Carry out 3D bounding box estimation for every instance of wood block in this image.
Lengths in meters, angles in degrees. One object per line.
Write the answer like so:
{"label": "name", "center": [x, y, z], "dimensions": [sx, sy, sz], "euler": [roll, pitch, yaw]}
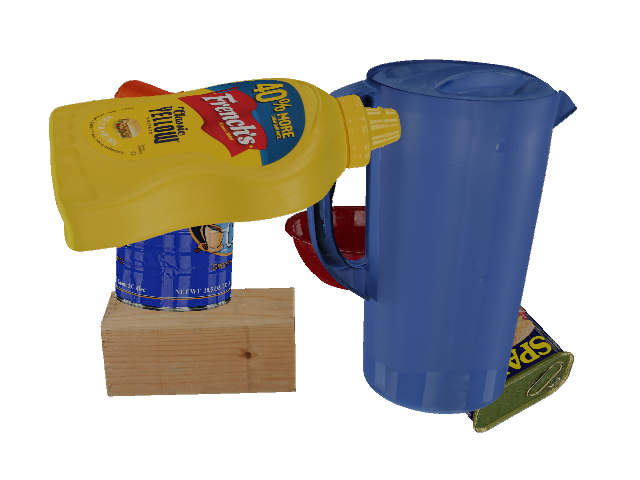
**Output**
{"label": "wood block", "center": [-0.131, 0.112, 1.184], "dimensions": [0.206, 0.091, 0.090], "euler": [-1, 24, -1]}

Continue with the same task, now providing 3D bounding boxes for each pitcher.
{"label": "pitcher", "center": [0.081, -0.004, 0.764], "dimensions": [0.149, 0.243, 0.144], "euler": [15, 23, 29]}

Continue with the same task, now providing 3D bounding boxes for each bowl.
{"label": "bowl", "center": [0.043, 0.012, 1.096], "dimensions": [0.162, 0.055, 0.162], "euler": [2, 17, -1]}

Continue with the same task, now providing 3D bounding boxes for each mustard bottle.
{"label": "mustard bottle", "center": [-0.050, -0.049, 0.591], "dimensions": [0.191, 0.058, 0.096], "euler": [-9, 41, -8]}

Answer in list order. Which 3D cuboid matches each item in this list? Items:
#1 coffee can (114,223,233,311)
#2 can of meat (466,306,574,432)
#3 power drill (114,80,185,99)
{"label": "coffee can", "center": [-0.124, -0.020, 0.919], "dimensions": [0.103, 0.140, 0.103], "euler": [3, 12, -1]}
{"label": "can of meat", "center": [0.148, 0.101, 0.909], "dimensions": [0.102, 0.057, 0.084], "euler": [-25, 53, -20]}
{"label": "power drill", "center": [-0.139, -0.062, 1.117], "dimensions": [0.185, 0.188, 0.057], "euler": [26, 36, 31]}
